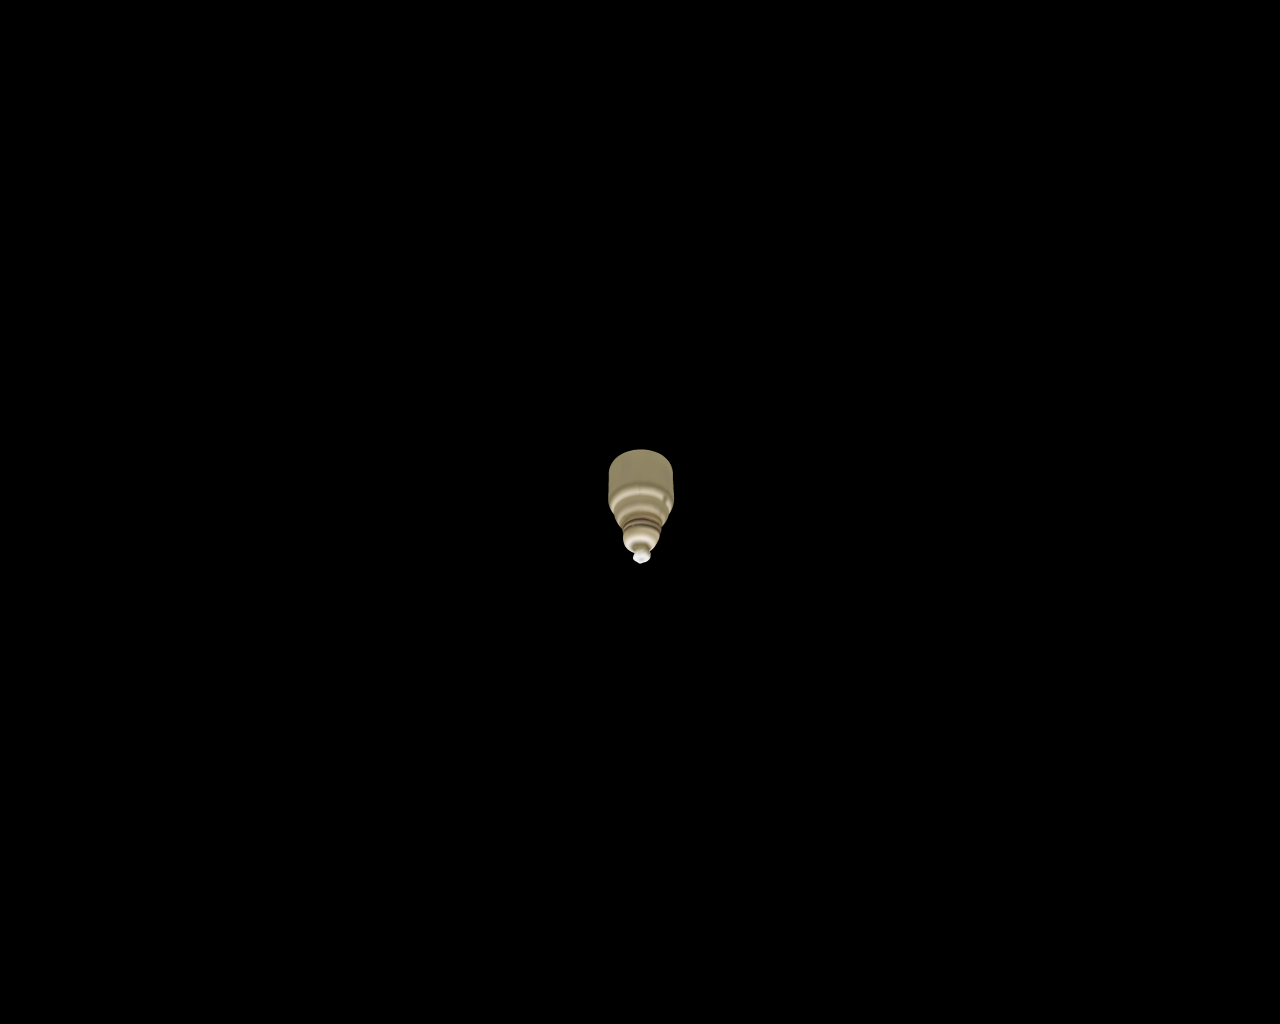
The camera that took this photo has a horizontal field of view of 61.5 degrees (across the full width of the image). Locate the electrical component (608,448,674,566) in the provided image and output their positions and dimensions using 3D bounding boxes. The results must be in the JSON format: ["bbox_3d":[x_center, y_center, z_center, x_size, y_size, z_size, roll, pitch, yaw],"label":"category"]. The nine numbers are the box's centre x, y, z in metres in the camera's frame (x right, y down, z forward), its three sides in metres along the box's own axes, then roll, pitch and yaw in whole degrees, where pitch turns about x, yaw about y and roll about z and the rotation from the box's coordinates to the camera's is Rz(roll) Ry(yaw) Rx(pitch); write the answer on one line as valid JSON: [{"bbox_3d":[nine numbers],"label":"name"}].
[{"bbox_3d":[0.001,-0.003,0.650,0.040,0.078,0.040,0,-39,0],"label":"electrical component"}]
